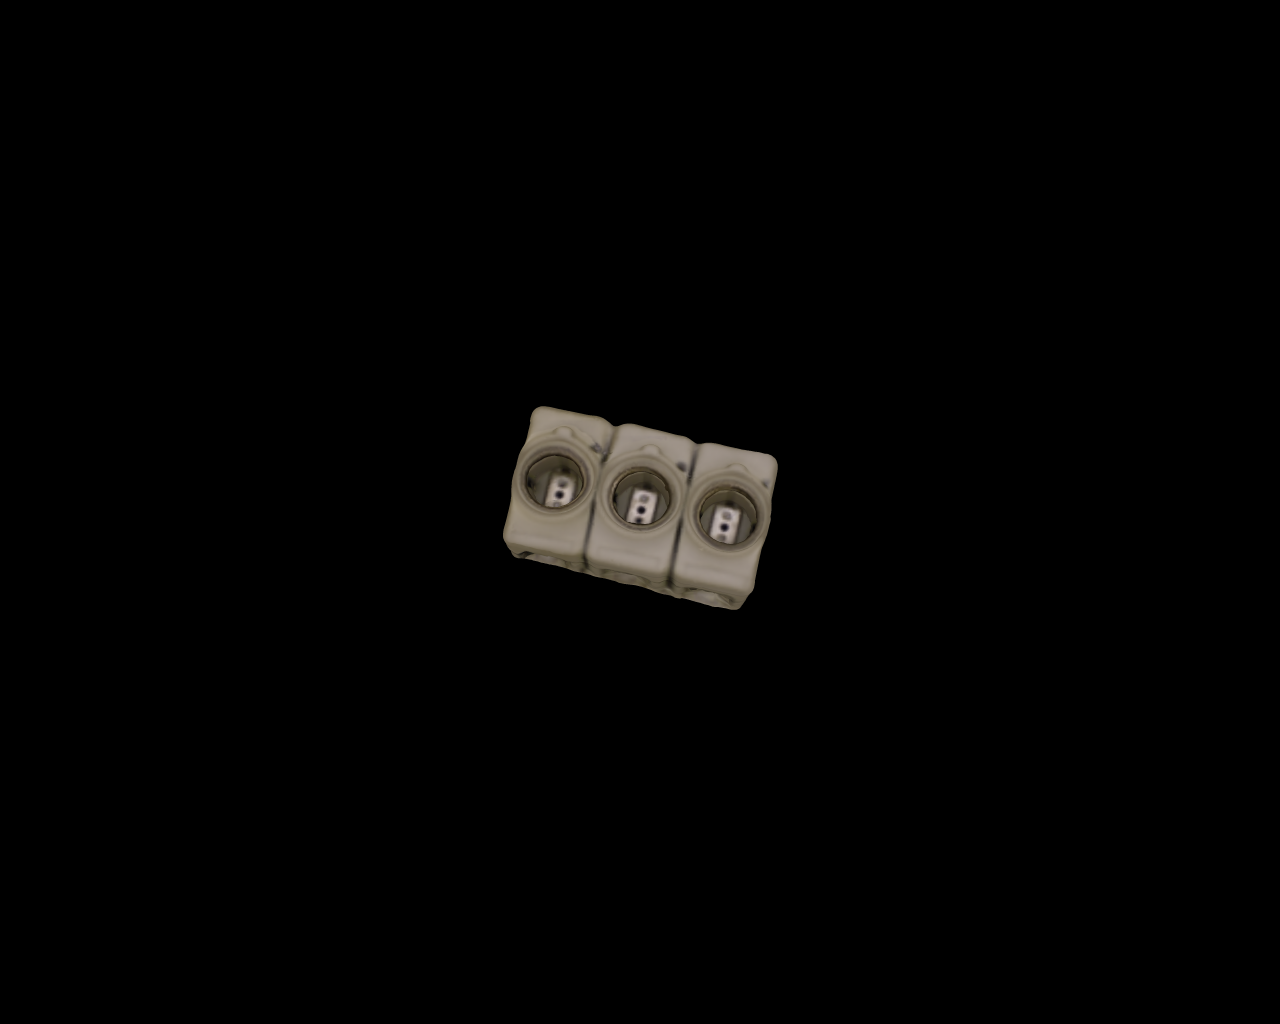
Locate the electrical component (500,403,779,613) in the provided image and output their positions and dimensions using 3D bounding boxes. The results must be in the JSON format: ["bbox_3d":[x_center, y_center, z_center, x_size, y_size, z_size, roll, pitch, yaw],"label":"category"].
[{"bbox_3d":[0.001,-0.003,0.650,0.150,0.089,0.061,13,-15,4],"label":"electrical component"}]
